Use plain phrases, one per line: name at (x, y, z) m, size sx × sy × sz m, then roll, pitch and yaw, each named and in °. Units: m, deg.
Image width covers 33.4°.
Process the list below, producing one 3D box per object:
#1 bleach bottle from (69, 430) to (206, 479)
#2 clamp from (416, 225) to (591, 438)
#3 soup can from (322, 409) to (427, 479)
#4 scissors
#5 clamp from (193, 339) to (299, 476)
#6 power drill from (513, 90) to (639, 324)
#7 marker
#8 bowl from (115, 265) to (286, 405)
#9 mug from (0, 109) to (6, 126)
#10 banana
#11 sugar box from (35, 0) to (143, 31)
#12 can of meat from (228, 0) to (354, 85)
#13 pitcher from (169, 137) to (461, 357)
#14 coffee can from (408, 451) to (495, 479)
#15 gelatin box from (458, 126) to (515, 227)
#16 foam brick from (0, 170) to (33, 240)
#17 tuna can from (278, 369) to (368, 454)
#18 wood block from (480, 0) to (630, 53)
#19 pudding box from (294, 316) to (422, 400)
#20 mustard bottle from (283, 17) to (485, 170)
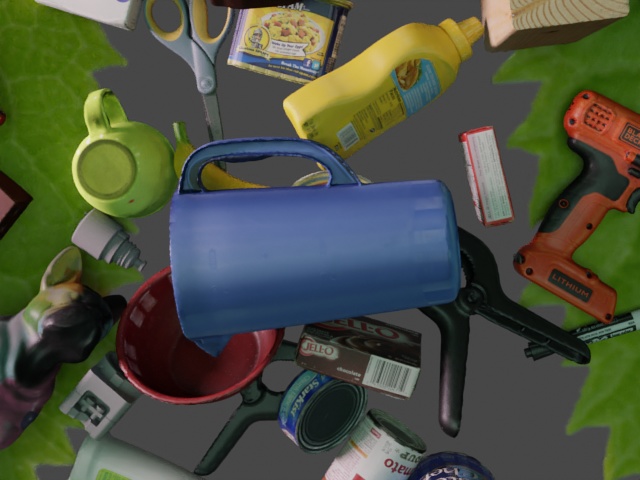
bleach bottle at (-0.120, 0.271, 1.032) m, size 0.251 × 0.068 × 0.102 m, roll 20°, pitch 101°, yaw 0°
clamp at (0.130, 0.067, 0.980) m, size 0.164 × 0.036 × 0.210 m, roll -31°, pitch 78°, yaw -23°
soup can at (0.047, 0.220, 1.013) m, size 0.068 × 0.068 × 0.102 m, roll 33°, pitch 96°, yaw 0°
scissors at (-0.126, -0.158, 1.018) m, size 0.096 × 0.016 × 0.202 m, roll 7°, pitch 96°, yaw 5°
clamp at (-0.076, 0.137, 1.030) m, size 0.171 × 0.039 × 0.120 m, roll -32°, pitch 93°, yaw 0°
power drill at (0.279, -0.021, 0.984) m, size 0.184 × 0.057 × 0.188 m, roll 29°, pitch 94°, yaw 4°
marker at (0.253, 0.091, 1.013) m, size 0.121 × 0.020 × 0.020 m, roll -18°, pitch 94°, yaw 5°
bowl at (-0.105, 0.094, 0.996) m, size 0.162 × 0.055 × 0.162 m, roll -6°, pitch 52°, yaw 8°
mug at (-0.344, -0.144, 1.000) m, size 0.117 × 0.081 × 0.093 m, roll 33°, pitch 96°, yaw 0°
banana at (-0.058, -0.048, 0.995) m, size 0.198 × 0.037 × 0.070 m, roll 20°, pitch 103°, yaw 7°
sugar box at (-0.197, -0.294, 0.995) m, size 0.093 × 0.048 × 0.176 m, roll 16°, pitch 95°, yaw 2°
can of meat at (-0.029, -0.191, 0.988) m, size 0.102 × 0.057 × 0.084 m, roll 15°, pitch 98°, yaw 3°
pitcher at (-0.006, 0.001, 0.921) m, size 0.243 × 0.149 × 0.145 m, roll -6°, pitch 52°, yaw 2°
coffee can at (0.122, 0.263, 0.976) m, size 0.103 × 0.140 × 0.103 m, roll 0°, pitch 95°, yaw 3°
gelatin box at (0.153, -0.059, 0.979) m, size 0.030 × 0.073 × 0.089 m, roll -14°, pitch 94°, yaw 4°
foam brick at (-0.324, -0.026, 1.024) m, size 0.051 × 0.053 × 0.078 m, roll 40°, pitch 97°, yaw 0°
tuna can at (0.002, 0.157, 1.003) m, size 0.034 × 0.086 × 0.086 m, roll 36°, pitch 98°, yaw 41°
wood block at (0.189, -0.214, 0.896) m, size 0.091 × 0.206 × 0.090 m, roll -7°, pitch 95°, yaw 3°
pudding box at (0.037, 0.101, 0.991) m, size 0.113 × 0.090 × 0.039 m, roll 19°, pitch 108°, yaw 1°
mustard bottle at (0.064, -0.143, 0.966) m, size 0.191 × 0.096 × 0.058 m, roll -32°, pitch 60°, yaw 1°
